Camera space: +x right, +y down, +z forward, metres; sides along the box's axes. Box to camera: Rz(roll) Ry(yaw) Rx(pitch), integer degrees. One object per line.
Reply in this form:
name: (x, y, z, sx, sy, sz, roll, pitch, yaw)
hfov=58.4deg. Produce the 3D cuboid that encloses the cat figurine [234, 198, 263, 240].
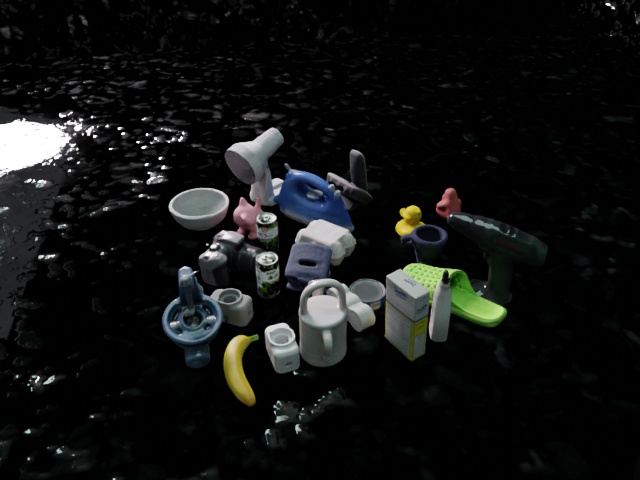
cat figurine: (-0.192, -0.068, 1.564, 0.067, 0.118, 0.128, 15, 37, 20)

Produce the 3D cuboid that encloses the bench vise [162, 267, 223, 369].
bench vise: (-0.280, 0.129, 1.189, 0.122, 0.220, 0.206, -19, 39, -25)

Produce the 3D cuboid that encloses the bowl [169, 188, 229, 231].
bowl: (-0.336, -0.075, 1.613, 0.167, 0.075, 0.167, 0, 35, 0)

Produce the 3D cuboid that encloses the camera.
camera: (-0.208, 0.043, 1.420, 0.136, 0.101, 0.143, 14, 37, 20)

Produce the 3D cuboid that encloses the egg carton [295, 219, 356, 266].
egg carton: (0.014, 0.005, 1.502, 0.149, 0.069, 0.107, 22, 40, 28)

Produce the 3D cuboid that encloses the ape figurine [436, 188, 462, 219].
ape figurine: (0.374, -0.108, 1.648, 0.078, 0.092, 0.076, -4, 35, -5)

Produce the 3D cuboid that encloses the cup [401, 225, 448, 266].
cup: (0.261, 0.023, 1.456, 0.118, 0.095, 0.091, -2, 35, -3)

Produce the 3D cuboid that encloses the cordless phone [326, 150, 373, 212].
cordless phone: (0.086, -0.193, 1.688, 0.094, 0.185, 0.147, -29, 44, -35)

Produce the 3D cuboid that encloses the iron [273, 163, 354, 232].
iron: (-0.008, -0.124, 1.626, 0.257, 0.141, 0.119, 22, 40, 28)

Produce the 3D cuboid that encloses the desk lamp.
desk lamp: (-0.171, -0.212, 1.688, 0.117, 0.214, 0.204, 25, 42, 32)

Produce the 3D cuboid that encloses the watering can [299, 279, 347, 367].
watering can: (0.003, 0.154, 1.178, 0.101, 0.194, 0.172, -19, 39, -25)

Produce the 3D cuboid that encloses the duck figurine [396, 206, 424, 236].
duck figurine: (0.258, -0.051, 1.570, 0.104, 0.086, 0.078, 29, 44, 35)

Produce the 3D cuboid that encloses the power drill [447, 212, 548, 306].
power drill: (0.395, 0.045, 1.324, 0.229, 0.208, 0.076, 12, 37, 17)

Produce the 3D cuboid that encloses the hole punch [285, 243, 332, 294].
hole punch: (-0.025, 0.068, 1.392, 0.108, 0.091, 0.101, 7, 35, 10)

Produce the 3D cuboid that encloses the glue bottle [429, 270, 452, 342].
glue bottle: (0.260, 0.133, 1.227, 0.037, 0.173, 0.078, 2, 35, 3)
